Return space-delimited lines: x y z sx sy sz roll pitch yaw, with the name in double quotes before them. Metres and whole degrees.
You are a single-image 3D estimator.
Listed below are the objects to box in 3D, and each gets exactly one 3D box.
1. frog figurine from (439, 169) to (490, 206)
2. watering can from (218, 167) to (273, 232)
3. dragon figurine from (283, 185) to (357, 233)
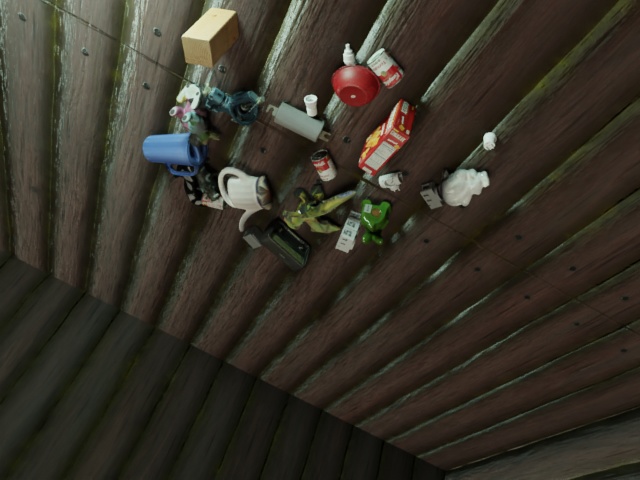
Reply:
"frog figurine" 0.500 -0.181 1.779 0.159 0.125 0.135 6 118 34
"watering can" -0.298 -0.164 2.155 0.224 0.106 0.339 3 135 20
"dragon figurine" 0.006 -0.106 2.114 0.409 0.124 0.239 -4 150 30
